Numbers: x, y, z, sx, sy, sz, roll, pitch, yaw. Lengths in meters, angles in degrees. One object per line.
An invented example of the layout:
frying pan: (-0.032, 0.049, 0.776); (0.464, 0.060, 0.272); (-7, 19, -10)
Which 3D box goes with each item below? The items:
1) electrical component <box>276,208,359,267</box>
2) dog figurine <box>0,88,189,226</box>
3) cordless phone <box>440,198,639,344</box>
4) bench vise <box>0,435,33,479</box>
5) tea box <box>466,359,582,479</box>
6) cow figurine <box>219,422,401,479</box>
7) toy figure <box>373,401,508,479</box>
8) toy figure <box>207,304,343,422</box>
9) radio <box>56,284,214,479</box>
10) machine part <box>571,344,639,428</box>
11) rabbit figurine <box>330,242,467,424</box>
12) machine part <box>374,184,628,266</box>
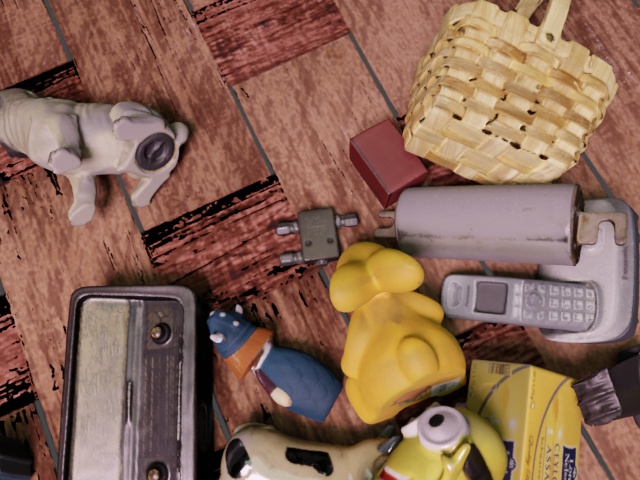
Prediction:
electrical component: (-0.001, -0.002, 0.598); (0.094, 0.021, 0.063); (-8, 75, -1)
dog figurine: (-0.267, -0.129, 0.612); (0.172, 0.121, 0.191); (-22, 52, -38)
cordless phone: (0.223, 0.030, 0.559); (0.184, 0.088, 0.146); (4, 75, 19)
bench vise: (-0.383, 0.289, 0.483); (0.241, 0.128, 0.224); (-31, 77, -13)
tea box: (0.182, 0.202, 0.491); (0.098, 0.068, 0.169); (20, 73, -34)
cow figurine: (0.001, 0.226, 0.508); (0.195, 0.085, 0.127); (15, 82, 7)
toy figure: (0.076, 0.213, 0.428); (0.082, 0.089, 0.180); (16, 63, 52)
toy figure: (-0.052, 0.125, 0.545); (0.155, 0.064, 0.057); (31, 98, 9)
radio: (-0.177, 0.161, 0.533); (0.131, 0.073, 0.229); (-4, 75, 1)
machine part: (0.295, 0.142, 0.513); (0.139, 0.039, 0.084); (4, 78, -36)
rabbit figurine: (0.057, 0.072, 0.524); (0.122, 0.162, 0.173); (-22, 56, 6)
machine part: (0.165, -0.017, 0.532); (0.243, 0.079, 0.079); (1, 73, 34)
